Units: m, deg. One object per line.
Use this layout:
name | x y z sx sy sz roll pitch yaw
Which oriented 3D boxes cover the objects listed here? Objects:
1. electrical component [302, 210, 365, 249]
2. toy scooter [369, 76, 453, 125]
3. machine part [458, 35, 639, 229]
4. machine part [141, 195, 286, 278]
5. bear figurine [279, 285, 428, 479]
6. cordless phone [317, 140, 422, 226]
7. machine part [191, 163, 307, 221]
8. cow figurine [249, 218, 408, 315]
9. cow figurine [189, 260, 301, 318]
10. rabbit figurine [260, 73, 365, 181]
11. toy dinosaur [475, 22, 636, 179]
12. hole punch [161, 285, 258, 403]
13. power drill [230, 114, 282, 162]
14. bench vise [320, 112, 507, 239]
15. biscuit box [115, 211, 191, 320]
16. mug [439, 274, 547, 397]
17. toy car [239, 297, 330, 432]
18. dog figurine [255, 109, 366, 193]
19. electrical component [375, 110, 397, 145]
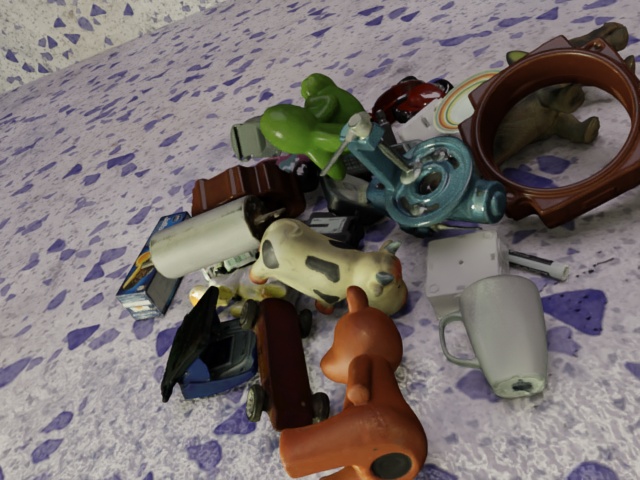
electrical component | -0.002 -0.002 0.767 0.119 0.047 0.075 -5 36 18
toy scooter | 0.160 -0.246 0.993 0.135 0.075 0.184 -32 33 -10
machine part | 0.292 -0.133 0.666 0.201 0.087 0.201 -31 63 20
machine part | -0.157 -0.003 0.774 0.243 0.079 0.079 -20 35 21
bear figurine | 0.031 0.149 0.540 0.132 0.120 0.196 -26 34 6
cordless phone | 0.094 -0.094 0.839 0.184 0.088 0.147 -19 35 2
machine part | -0.113 -0.060 0.846 0.179 0.179 0.056 -17 71 13
cow figurine | 0.019 0.033 0.665 0.195 0.127 0.085 25 52 -3
cow figurine | -0.104 0.061 0.774 0.168 0.068 0.098 -3 36 23
rabbit figurine | -0.010 -0.155 0.794 0.159 0.121 0.170 43 37 21
toy dinosaur | 0.322 -0.201 0.823 0.471 0.105 0.199 -45 32 -19
hole punch | -0.138 0.140 0.697 0.116 0.092 0.142 -45 29 28
power drill | -0.096 -0.216 1.082 0.232 0.085 0.207 0 17 24
bench vise | 0.100 -0.081 0.659 0.224 0.240 0.129 28 86 50
biscuit box | -0.266 0.037 0.909 0.063 0.059 0.203 -11 38 20
mug | 0.178 0.101 0.543 0.110 0.080 0.107 -11 47 11
toy car | -0.046 0.144 0.629 0.089 0.053 0.202 14 32 -21
dog figurine | -0.009 -0.162 0.967 0.219 0.108 0.192 -28 37 1
electrical component | 0.120 -0.181 0.944 0.021 0.094 0.063 -22 -2 10
